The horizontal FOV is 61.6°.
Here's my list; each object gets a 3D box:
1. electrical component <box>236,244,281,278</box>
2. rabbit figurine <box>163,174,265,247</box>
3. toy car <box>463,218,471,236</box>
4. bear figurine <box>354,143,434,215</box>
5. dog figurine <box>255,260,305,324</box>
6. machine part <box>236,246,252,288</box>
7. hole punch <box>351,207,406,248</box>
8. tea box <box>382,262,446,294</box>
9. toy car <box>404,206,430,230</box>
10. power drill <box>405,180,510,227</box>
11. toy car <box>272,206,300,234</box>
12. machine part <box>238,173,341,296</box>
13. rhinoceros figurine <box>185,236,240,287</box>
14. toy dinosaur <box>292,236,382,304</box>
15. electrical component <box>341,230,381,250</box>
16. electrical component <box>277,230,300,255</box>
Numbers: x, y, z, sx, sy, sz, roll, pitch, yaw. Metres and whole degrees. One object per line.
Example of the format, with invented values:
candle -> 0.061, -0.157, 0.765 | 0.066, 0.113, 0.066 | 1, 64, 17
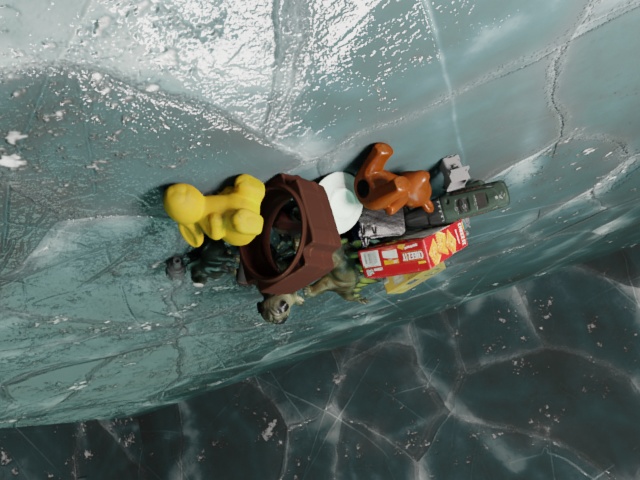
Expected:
electrical component -> -0.162, 0.065, 1.350 | 0.119, 0.075, 0.047 | -15, 161, 4
rabbit figurine -> -0.203, -0.057, 0.974 | 0.173, 0.122, 0.162 | 13, 157, -30
toy car -> 0.354, -0.039, 1.458 | 0.103, 0.109, 0.161 | -34, 170, -7
bear figurine -> 0.169, -0.113, 1.078 | 0.196, 0.120, 0.132 | -5, 153, -35
dog figurine -> -0.130, 0.131, 1.374 | 0.173, 0.121, 0.190 | 12, -163, 21
machine part -> -0.167, 0.047, 1.267 | 0.084, 0.039, 0.138 | -7, 120, -40
hole punch -> 0.115, -0.054, 1.187 | 0.116, 0.142, 0.092 | -3, 178, -20
tea box -> 0.242, 0.068, 1.441 | 0.068, 0.098, 0.169 | 2, 153, -41
toy car -> 0.247, -0.044, 1.338 | 0.202, 0.056, 0.073 | 15, 139, -6
power drill -> 0.316, -0.086, 1.237 | 0.232, 0.086, 0.207 | -15, 178, 23
toy car -> -0.013, -0.044, 1.209 | 0.202, 0.053, 0.089 | 2, 158, -34
machine part -> -0.069, -0.010, 1.032 | 0.201, 0.201, 0.087 | -31, 154, 34
rhinoceros figurine -> -0.252, 0.053, 1.241 | 0.112, 0.073, 0.190 | -8, 158, -27
toy dinosaur -> 0.049, 0.077, 1.305 | 0.199, 0.105, 0.470 | -8, 155, 4
electrical component -> 0.104, -0.003, 1.342 | 0.115, 0.058, 0.134 | 26, 145, -14
electrical component -> -0.068, 0.000, 1.291 | 0.078, 0.045, 0.102 | -15, 160, -3
